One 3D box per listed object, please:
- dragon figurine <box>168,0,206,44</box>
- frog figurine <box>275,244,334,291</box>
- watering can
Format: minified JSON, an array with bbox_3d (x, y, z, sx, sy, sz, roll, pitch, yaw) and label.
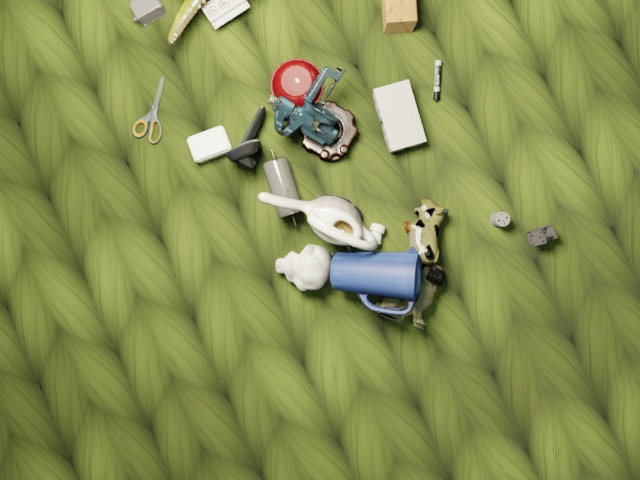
[{"bbox_3d":[-0.289,-0.738,1.453,0.243,0.121,0.413,5,82,13],"label":"dragon figurine"},{"bbox_3d":[-0.045,0.075,1.471,0.159,0.125,0.135,14,109,-11],"label":"frog figurine"},{"bbox_3d":[0.004,-0.071,1.420,0.347,0.227,0.103,26,107,-4],"label":"watering can"}]
